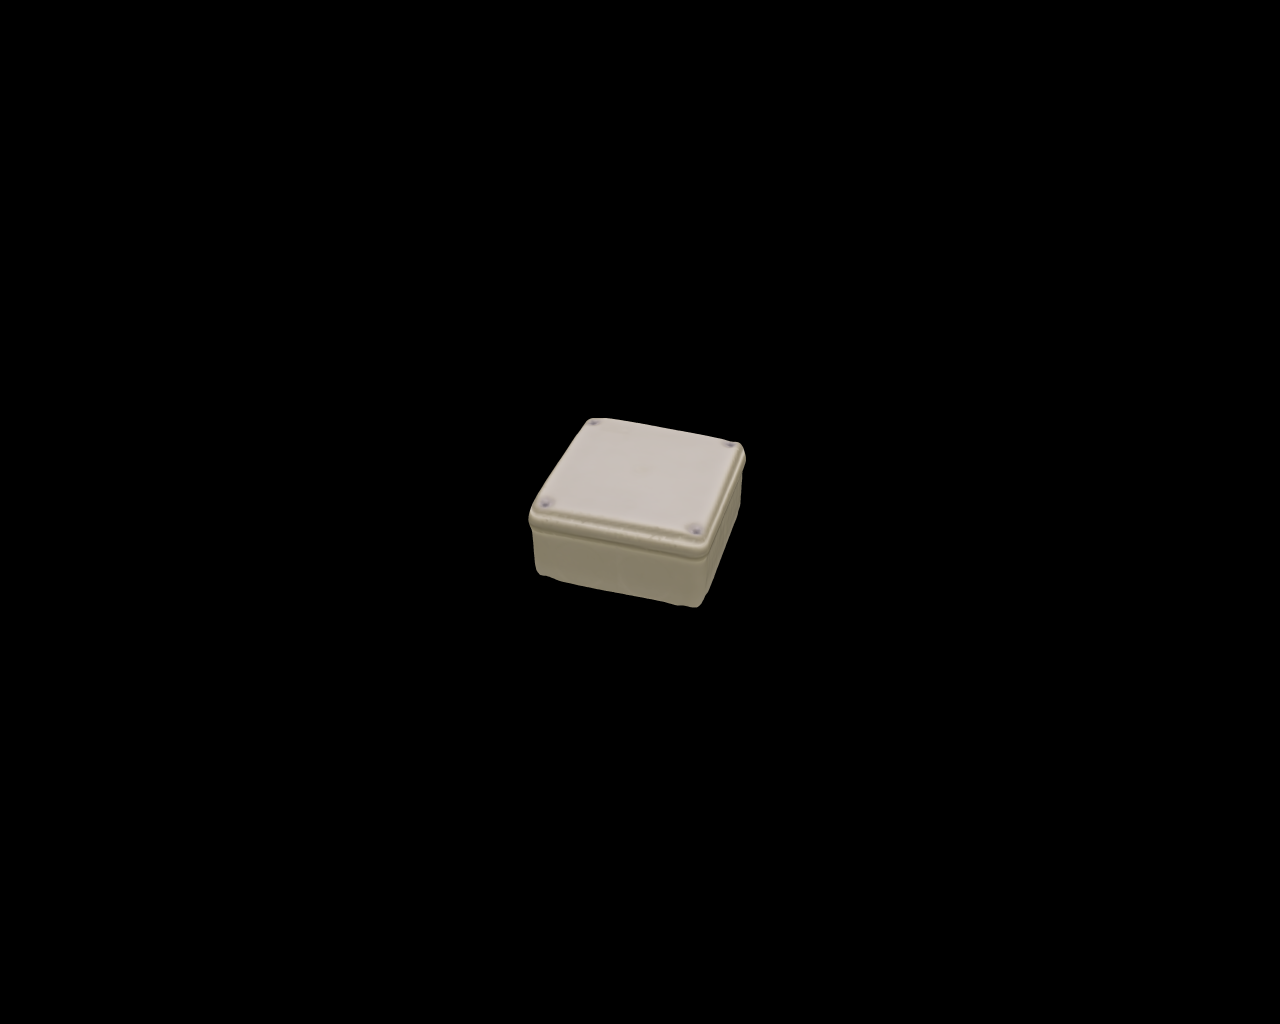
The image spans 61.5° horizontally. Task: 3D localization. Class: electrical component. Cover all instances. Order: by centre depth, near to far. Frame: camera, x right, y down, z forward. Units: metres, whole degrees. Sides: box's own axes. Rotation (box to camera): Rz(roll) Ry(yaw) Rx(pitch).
[{"bbox_3d":[0.001,-0.003,0.650,0.109,0.056,0.109,11,39,14],"label":"electrical component"}]
